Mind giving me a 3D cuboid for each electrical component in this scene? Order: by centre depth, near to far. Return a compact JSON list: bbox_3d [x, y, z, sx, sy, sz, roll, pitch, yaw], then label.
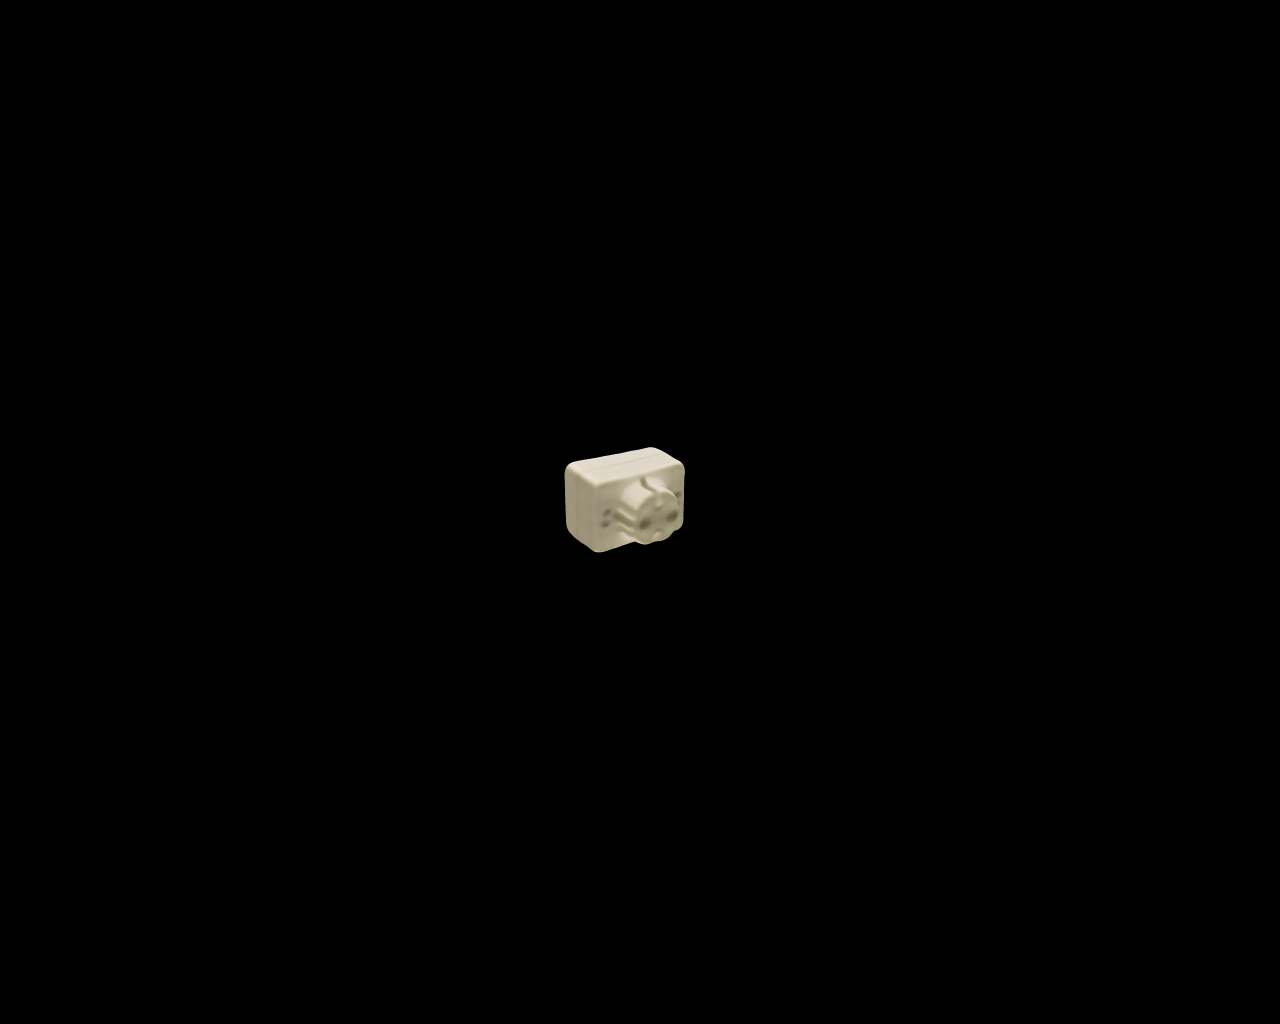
[{"bbox_3d":[0.001,-0.003,0.650,0.066,0.047,0.077,-14,27,-29],"label":"electrical component"}]
